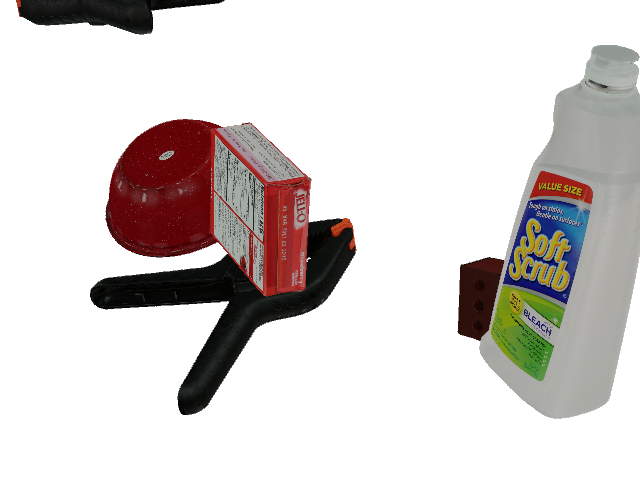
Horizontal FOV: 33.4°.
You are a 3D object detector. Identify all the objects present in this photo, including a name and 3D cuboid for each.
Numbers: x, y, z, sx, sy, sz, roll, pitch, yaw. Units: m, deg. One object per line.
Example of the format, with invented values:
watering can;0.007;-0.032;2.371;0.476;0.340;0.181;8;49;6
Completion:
bowl;-0.133;-0.062;0.987;0.162;0.162;0.055;0;-41;20
bleach bottle;0.166;-0.008;0.705;0.068;0.251;0.103;-12;34;-23
gelatin box;-0.037;-0.020;0.633;0.030;0.073;0.089;-11;31;-25
clamp;-0.158;-0.187;0.821;0.172;0.039;0.120;14;25;32
foam brick;0.178;0.062;1.106;0.051;0.078;0.053;-14;20;-42
clamp;-0.067;0.035;0.833;0.209;0.036;0.165;-33;45;-26
